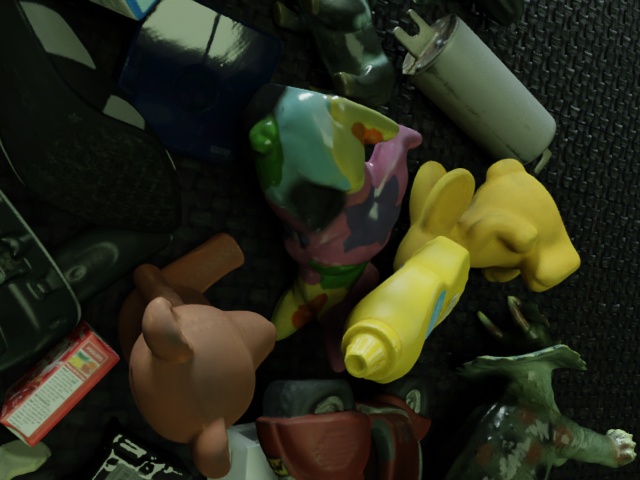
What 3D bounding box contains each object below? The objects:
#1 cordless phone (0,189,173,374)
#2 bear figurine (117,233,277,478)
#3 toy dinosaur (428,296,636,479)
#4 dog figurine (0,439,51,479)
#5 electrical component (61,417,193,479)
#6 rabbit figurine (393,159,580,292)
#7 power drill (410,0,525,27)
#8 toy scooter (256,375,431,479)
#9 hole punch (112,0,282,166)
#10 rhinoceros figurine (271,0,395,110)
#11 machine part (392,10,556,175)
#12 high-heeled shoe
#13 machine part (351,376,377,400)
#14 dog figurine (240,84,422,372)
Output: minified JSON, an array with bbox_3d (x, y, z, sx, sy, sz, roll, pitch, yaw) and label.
[{"bbox_3d":[-0.205,-0.004,0.385,0.184,0.089,0.146,-40,107,-34],"label":"cordless phone"},{"bbox_3d":[-0.076,0.065,0.376,0.132,0.196,0.120,-25,99,-27],"label":"bear figurine"},{"bbox_3d":[0.180,0.247,0.564,0.192,0.131,0.405,34,79,-11],"label":"toy dinosaur"},{"bbox_3d":[-0.283,0.208,0.331,0.172,0.121,0.190,25,97,7],"label":"dog figurine"},{"bbox_3d":[-0.140,0.205,0.426,0.119,0.048,0.075,46,71,-19],"label":"electrical component"},{"bbox_3d":[0.150,-0.001,0.545,0.173,0.122,0.162,-27,110,-6],"label":"rabbit figurine"},{"bbox_3d":[0.123,-0.284,0.507,0.232,0.086,0.207,50,41,-13],"label":"power drill"},{"bbox_3d":[0.028,0.176,0.423,0.184,0.075,0.135,13,72,-41],"label":"toy scooter"},{"bbox_3d":[-0.102,-0.126,0.424,0.142,0.092,0.115,16,86,-31],"label":"hole punch"},{"bbox_3d":[0.021,-0.213,0.495,0.112,0.073,0.190,-21,100,-25],"label":"rhinoceros figurine"},{"bbox_3d":[0.172,-0.154,0.574,0.243,0.079,0.079,34,75,-23],"label":"machine part"},{"bbox_3d":[-0.182,-0.107,0.366,0.086,0.145,0.248,-31,144,-3],"label":"high-heeled shoe"},{"bbox_3d":[0.042,0.194,0.514,0.039,0.084,0.139,7,73,-1],"label":"machine part"},{"bbox_3d":[-0.001,-0.001,0.444,0.191,0.109,0.219,-1,105,-59],"label":"dog figurine"}]
